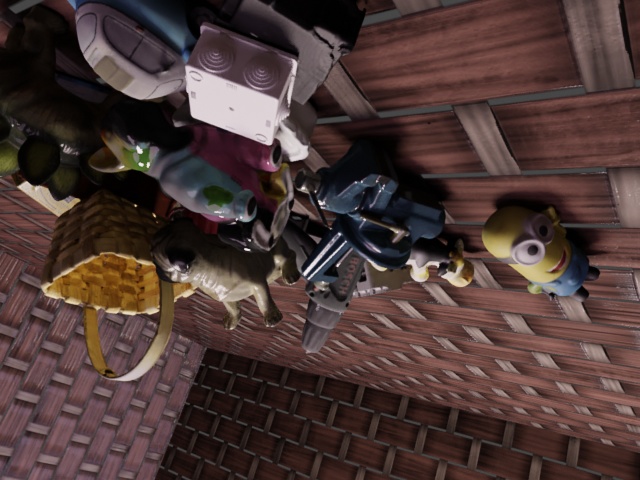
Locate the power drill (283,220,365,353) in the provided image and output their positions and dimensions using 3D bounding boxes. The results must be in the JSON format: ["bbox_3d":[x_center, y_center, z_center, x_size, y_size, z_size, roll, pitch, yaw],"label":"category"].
[{"bbox_3d":[-0.036,0.047,0.861,0.207,0.232,0.086,30,-174,-5],"label":"power drill"}]

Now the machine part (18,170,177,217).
[{"bbox_3d":[-0.339,-0.104,0.848,0.201,0.087,0.201,18,-177,9],"label":"machine part"}]

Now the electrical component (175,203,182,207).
[{"bbox_3d":[-0.292,-0.082,0.999,0.078,0.045,0.102,26,159,-1],"label":"electrical component"}]

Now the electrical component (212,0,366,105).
[{"bbox_3d":[-0.039,-0.187,0.492,0.115,0.058,0.134,27,158,-16],"label":"electrical component"}]

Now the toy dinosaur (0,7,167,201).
[{"bbox_3d":[-0.353,-0.167,0.624,0.471,0.198,0.105,26,156,-23],"label":"toy dinosaur"}]

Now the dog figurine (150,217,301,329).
[{"bbox_3d":[-0.123,0.009,0.713,0.121,0.172,0.190,-17,132,23],"label":"dog figurine"}]

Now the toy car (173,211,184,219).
[{"bbox_3d":[-0.232,-0.002,1.045,0.202,0.056,0.073,43,176,40],"label":"toy car"}]

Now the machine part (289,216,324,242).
[{"bbox_3d":[-0.002,-0.003,0.962,0.139,0.039,0.084,21,155,-2],"label":"machine part"}]

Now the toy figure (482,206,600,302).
[{"bbox_3d":[0.288,0.021,0.704,0.180,0.082,0.089,30,156,-32],"label":"toy figure"}]

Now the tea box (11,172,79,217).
[{"bbox_3d":[-0.524,-0.109,1.057,0.098,0.068,0.169,50,176,27],"label":"tea box"}]

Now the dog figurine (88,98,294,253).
[{"bbox_3d":[-0.150,-0.079,0.624,0.219,0.108,0.191,19,160,14],"label":"dog figurine"}]

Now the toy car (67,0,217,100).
[{"bbox_3d":[-0.176,-0.196,0.528,0.161,0.103,0.109,31,155,-35],"label":"toy car"}]

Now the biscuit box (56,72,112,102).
[{"bbox_3d":[-0.392,-0.203,0.760,0.203,0.059,0.062,19,160,2],"label":"biscuit box"}]

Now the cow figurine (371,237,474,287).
[{"bbox_3d":[0.163,0.017,0.828,0.167,0.068,0.098,16,154,7],"label":"cow figurine"}]

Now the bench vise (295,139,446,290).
[{"bbox_3d":[0.040,-0.011,0.712,0.223,0.129,0.240,4,140,-37],"label":"bench vise"}]
